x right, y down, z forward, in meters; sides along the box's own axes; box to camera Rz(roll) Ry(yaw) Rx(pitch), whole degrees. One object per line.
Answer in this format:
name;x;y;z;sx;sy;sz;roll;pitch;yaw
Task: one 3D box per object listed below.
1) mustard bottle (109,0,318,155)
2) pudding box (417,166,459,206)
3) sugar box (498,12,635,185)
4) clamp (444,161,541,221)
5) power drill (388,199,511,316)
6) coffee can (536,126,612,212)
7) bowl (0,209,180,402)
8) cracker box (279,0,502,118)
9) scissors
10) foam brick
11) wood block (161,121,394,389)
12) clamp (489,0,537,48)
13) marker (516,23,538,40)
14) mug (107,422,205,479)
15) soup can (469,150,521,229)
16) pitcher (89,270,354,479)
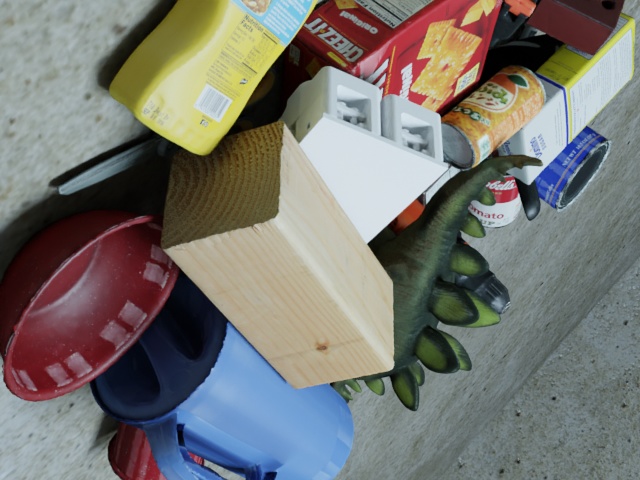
mustard bottle;-0.050;-0.150;0.691;0.192;0.058;0.096;-53;151;5
pudding box;0.144;-0.077;1.243;0.113;0.039;0.090;-46;155;-18
sugar box;0.250;-0.148;1.088;0.176;0.048;0.093;-42;146;-15
clamp;0.202;-0.120;1.159;0.210;0.165;0.036;-57;149;-12
power drill;0.115;0.053;1.221;0.057;0.184;0.188;-32;161;-39
coffee can;0.259;-0.115;1.273;0.102;0.140;0.103;-42;158;-22
bowl;-0.172;0.034;0.749;0.162;0.055;0.162;-42;158;-22
cracker box;0.063;-0.150;0.905;0.213;0.072;0.164;-39;156;-29
scissors;-0.107;-0.063;0.780;0.201;0.016;0.096;-40;157;-28
foam brick;0.249;-0.226;1.033;0.051;0.078;0.053;118;-3;-66
wood block;-0.024;0.019;0.792;0.091;0.090;0.206;-14;140;20
clamp;0.182;-0.223;1.022;0.120;0.039;0.171;-65;177;26
marker;0.229;-0.224;1.203;0.020;0.020;0.121;-24;147;-50
mug;-0.137;0.171;0.999;0.117;0.093;0.082;-17;136;-42
soup can;0.203;-0.069;1.225;0.068;0.069;0.102;-41;154;-24
pitcher;-0.070;0.140;0.896;0.149;0.145;0.242;-57;138;-10
